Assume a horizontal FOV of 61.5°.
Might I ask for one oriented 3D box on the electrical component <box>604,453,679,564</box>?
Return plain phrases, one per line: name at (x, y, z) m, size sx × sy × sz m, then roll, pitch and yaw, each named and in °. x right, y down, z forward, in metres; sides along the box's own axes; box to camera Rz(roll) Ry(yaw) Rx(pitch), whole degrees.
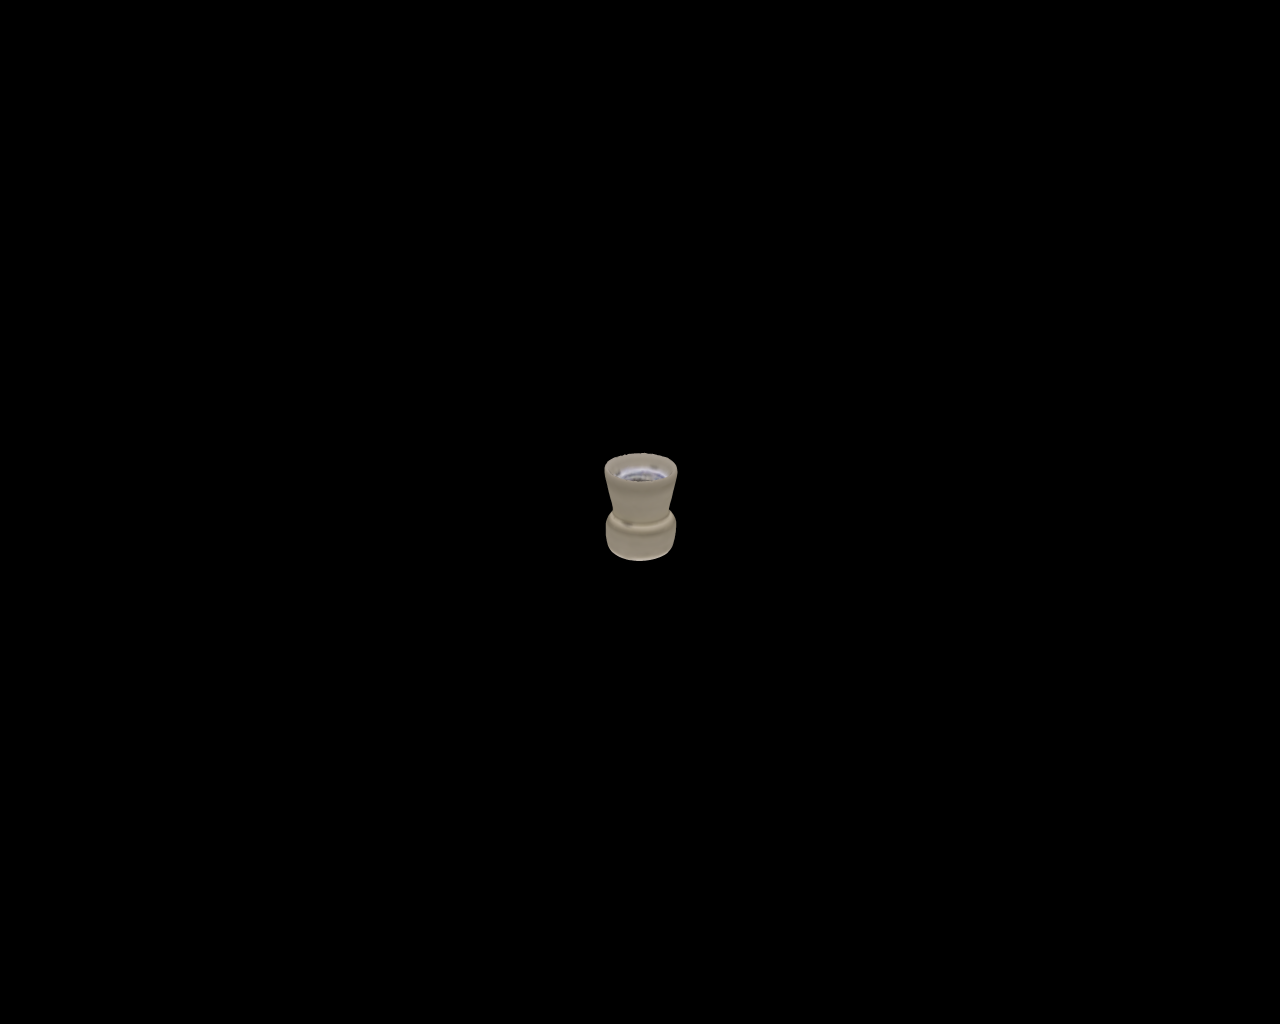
electrical component at (0.001, -0.003, 0.650) m, size 0.045 × 0.055 × 0.045 m, roll 0°, pitch 26°, yaw 0°
